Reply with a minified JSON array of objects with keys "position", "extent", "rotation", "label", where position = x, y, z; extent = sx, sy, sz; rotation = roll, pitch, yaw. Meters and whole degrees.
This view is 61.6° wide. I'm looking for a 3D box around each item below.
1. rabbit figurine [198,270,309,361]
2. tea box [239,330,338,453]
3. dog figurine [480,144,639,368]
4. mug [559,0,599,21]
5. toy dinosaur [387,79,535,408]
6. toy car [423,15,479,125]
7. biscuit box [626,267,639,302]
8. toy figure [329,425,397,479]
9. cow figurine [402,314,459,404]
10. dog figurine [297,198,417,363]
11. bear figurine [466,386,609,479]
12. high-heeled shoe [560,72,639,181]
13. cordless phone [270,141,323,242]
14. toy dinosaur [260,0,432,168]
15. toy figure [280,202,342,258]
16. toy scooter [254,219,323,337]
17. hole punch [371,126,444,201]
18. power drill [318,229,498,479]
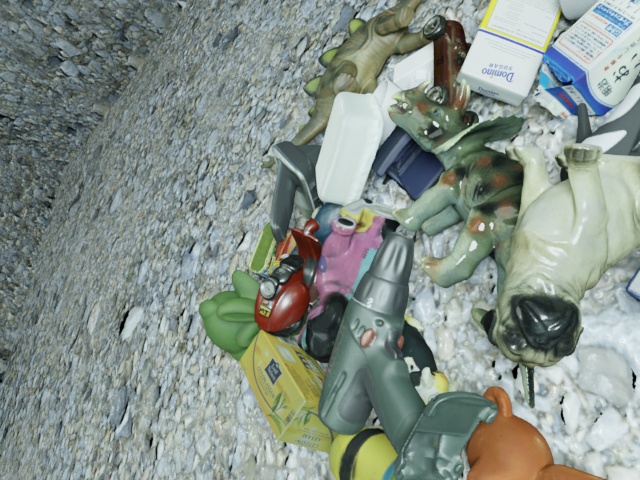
[{"position":[-0.101,0.115,0.880],"extent":[0.170,0.159,0.121],"rotation":[-10,-132,31],"label":"rabbit figurine"},{"position":[-0.037,0.208,0.758],"extent":[0.068,0.098,0.170],"rotation":[-55,-147,8],"label":"tea box"},{"position":[0.238,0.017,0.482],"extent":[0.121,0.172,0.190],"rotation":[-133,-133,-79],"label":"dog figurine"},{"position":[0.346,-0.320,0.633],"extent":[0.107,0.109,0.081],"rotation":[7,-114,40],"label":"mug"},{"position":[0.202,-0.031,0.610],"extent":[0.192,0.131,0.405],"rotation":[-47,-136,22],"label":"toy dinosaur"},{"position":[0.193,-0.239,0.776],"extent":[0.053,0.089,0.202],"rotation":[-22,-129,40],"label":"toy car"},{"position":[0.349,-0.020,0.453],"extent":[0.202,0.062,0.059],"rotation":[-58,-146,4],"label":"biscuit box"},{"position":[0.084,0.256,0.577],"extent":[0.180,0.089,0.082],"rotation":[14,-106,57],"label":"toy figure"},{"position":[0.109,0.153,0.640],"extent":[0.098,0.068,0.168],"rotation":[-53,-144,4],"label":"cow figurine"},{"position":[0.043,0.068,0.744],"extent":[0.191,0.109,0.219],"rotation":[-45,157,-64],"label":"dog figurine"},{"position":[0.180,0.223,0.448],"extent":[0.196,0.132,0.120],"rotation":[35,-54,49],"label":"bear figurine"},{"position":[0.348,-0.115,0.510],"extent":[0.249,0.086,0.145],"rotation":[-26,-127,45],"label":"high-heeled shoe"},{"position":[-0.043,-0.059,0.903],"extent":[0.089,0.146,0.184],"rotation":[2,-123,12],"label":"cordless phone"},{"position":[0.055,-0.294,0.986],"extent":[0.471,0.105,0.199],"rotation":[-47,-151,6],"label":"toy dinosaur"},{"position":[-0.001,-0.002,0.887],"extent":[0.154,0.057,0.064],"rotation":[-51,-123,10],"label":"toy figure"},{"position":[-0.032,0.046,0.783],"extent":[0.075,0.135,0.184],"rotation":[25,-129,26],"label":"toy scooter"},{"position":[0.129,-0.135,0.793],"extent":[0.142,0.092,0.116],"rotation":[-54,-148,17],"label":"hole punch"},{"position":[0.078,0.123,0.539],"extent":[0.207,0.086,0.232],"rotation":[42,-67,54],"label":"power drill"}]
